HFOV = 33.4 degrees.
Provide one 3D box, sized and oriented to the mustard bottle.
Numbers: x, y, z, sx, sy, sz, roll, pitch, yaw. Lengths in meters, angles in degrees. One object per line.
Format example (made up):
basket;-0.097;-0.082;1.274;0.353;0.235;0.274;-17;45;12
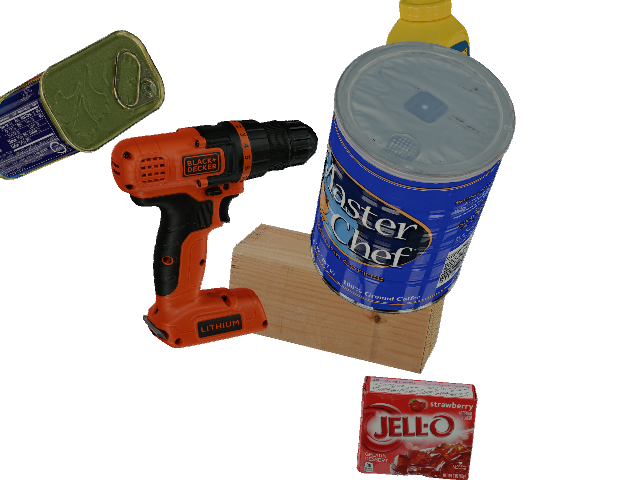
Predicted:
mustard bottle;0.089;-0.121;0.869;0.058;0.191;0.096;13;31;36

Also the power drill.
power drill;-0.086;-0.010;0.922;0.184;0.188;0.057;-10;20;-26

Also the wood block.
wood block;0.017;0.057;1.089;0.206;0.091;0.090;13;22;13

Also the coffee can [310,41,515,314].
coffee can;0.051;-0.035;0.651;0.102;0.103;0.140;0;-36;-8

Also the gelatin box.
gelatin box;0.075;0.148;0.839;0.089;0.073;0.030;4;20;3

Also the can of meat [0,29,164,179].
can of meat;-0.166;-0.087;0.697;0.084;0.057;0.102;-16;20;37
